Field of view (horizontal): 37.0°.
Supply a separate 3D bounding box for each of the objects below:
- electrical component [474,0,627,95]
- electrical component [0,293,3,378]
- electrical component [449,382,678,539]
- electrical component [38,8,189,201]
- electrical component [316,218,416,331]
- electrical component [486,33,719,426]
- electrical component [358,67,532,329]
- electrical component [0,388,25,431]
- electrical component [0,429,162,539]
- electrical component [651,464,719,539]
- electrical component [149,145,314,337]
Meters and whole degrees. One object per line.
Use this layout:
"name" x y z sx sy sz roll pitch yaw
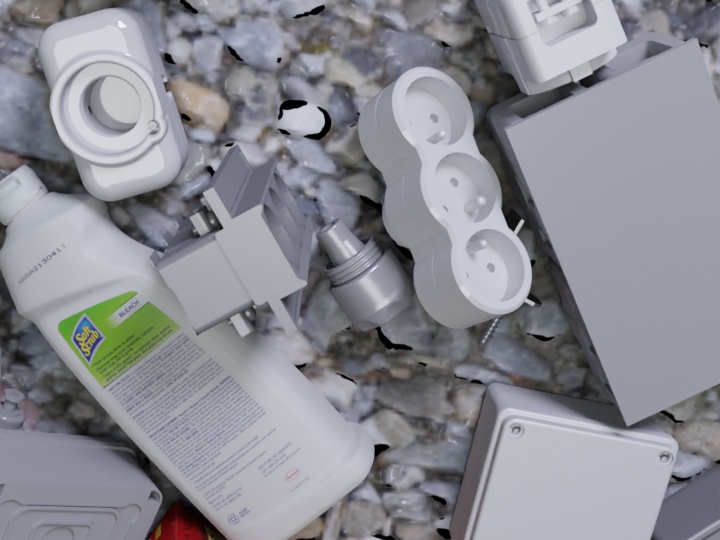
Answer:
"electrical component" 0.097 -0.128 0.558 0.050 0.089 0.055 -25 105 3
"electrical component" -0.225 0.040 0.606 0.045 0.045 0.055 5 105 -5
"electrical component" 0.119 0.133 0.644 0.109 0.056 0.108 11 104 -6
"electrical component" -0.130 -0.088 0.570 0.054 0.059 0.095 -16 105 1
"electrical component" 0.000 0.000 0.609 0.043 0.043 0.062 -35 103 6
"electrical component" 0.155 -0.023 0.595 0.105 0.060 0.186 -25 110 2
"electrical component" 0.037 -0.034 0.592 0.052 0.074 0.138 -17 84 -33
"electrical component" -0.215 0.105 0.626 0.040 0.040 0.078 24 101 -9
"electrical component" -0.180 0.135 0.601 0.113 0.057 0.078 14 106 -44
"electrical component" 0.228 0.160 0.659 0.096 0.061 0.061 -31 105 -3
"electrical component" -0.063 -0.014 0.562 0.063 0.121 0.078 -28 105 7
